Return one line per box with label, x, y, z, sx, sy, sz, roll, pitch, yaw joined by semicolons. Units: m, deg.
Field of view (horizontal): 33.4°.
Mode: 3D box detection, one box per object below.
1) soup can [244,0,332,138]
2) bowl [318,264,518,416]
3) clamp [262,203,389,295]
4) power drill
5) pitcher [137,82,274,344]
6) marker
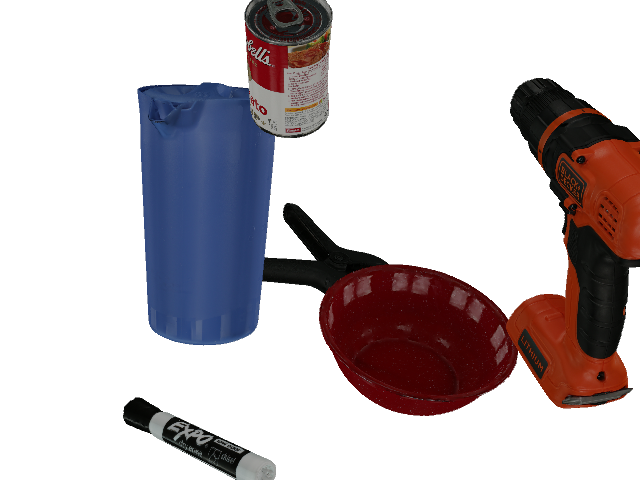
soup can;-0.025;-0.141;0.854;0.068;0.068;0.102;0;-40;-1
bowl;0.074;0.090;0.863;0.162;0.055;0.162;7;36;-5
clamp;0.008;0.036;1.195;0.210;0.036;0.164;28;35;18
power drill;0.167;0.003;0.714;0.057;0.188;0.184;-8;35;-11
pitcher;-0.104;-0.031;1.035;0.149;0.243;0.145;-2;15;-18
marker;-0.077;0.121;0.646;0.121;0.020;0.020;16;10;38
